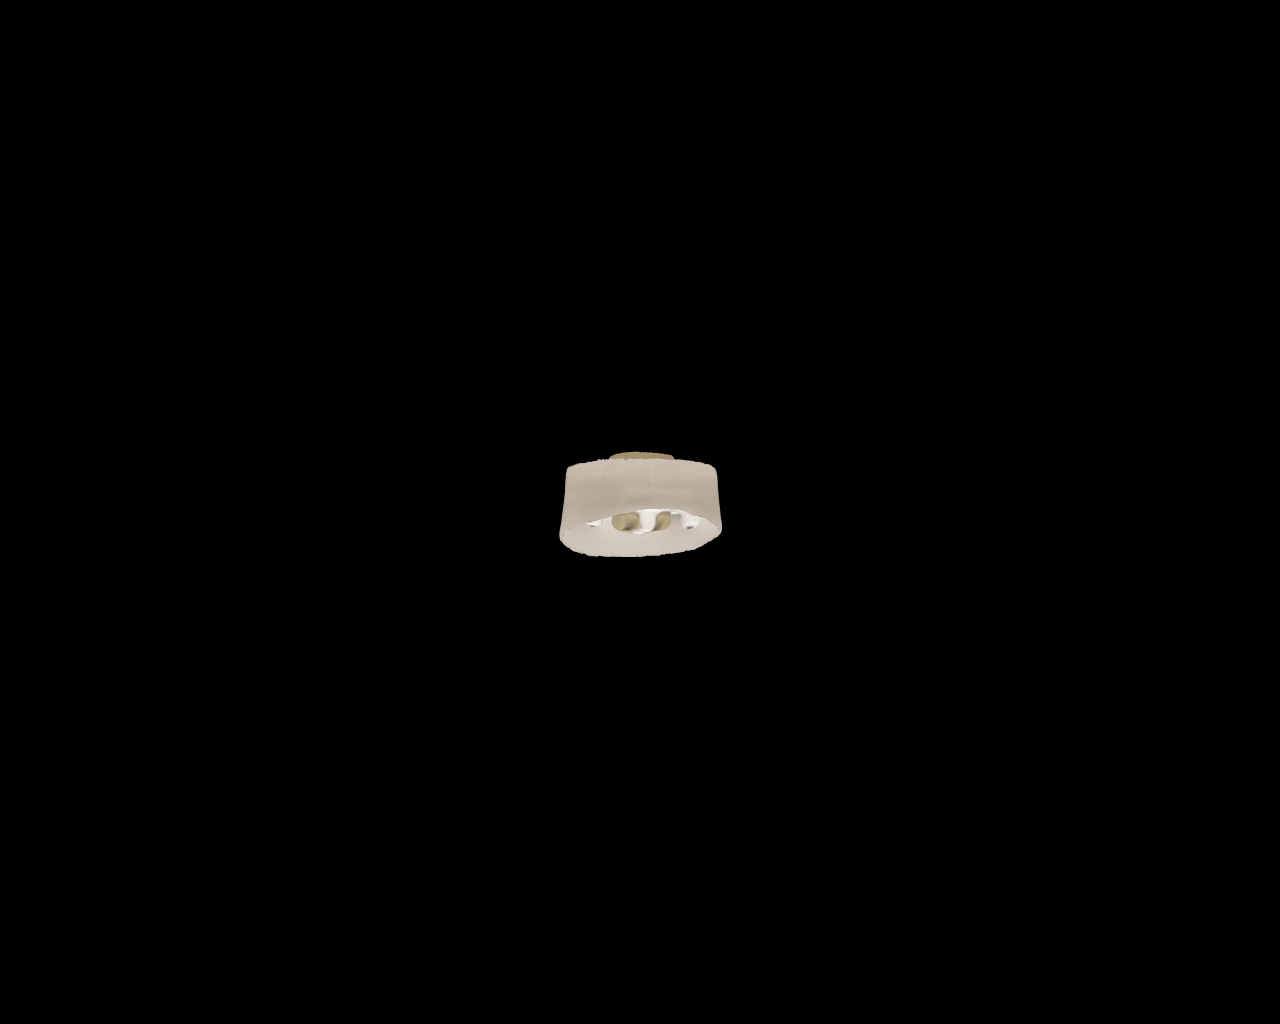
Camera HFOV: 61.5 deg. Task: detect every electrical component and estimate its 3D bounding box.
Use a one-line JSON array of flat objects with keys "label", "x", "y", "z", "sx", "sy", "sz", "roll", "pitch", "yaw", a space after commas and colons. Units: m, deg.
[{"label": "electrical component", "x": 0.001, "y": -0.003, "z": 0.650, "sx": 0.099, "sy": 0.064, "sz": 0.099, "roll": 0, "pitch": -4, "yaw": 0}]
